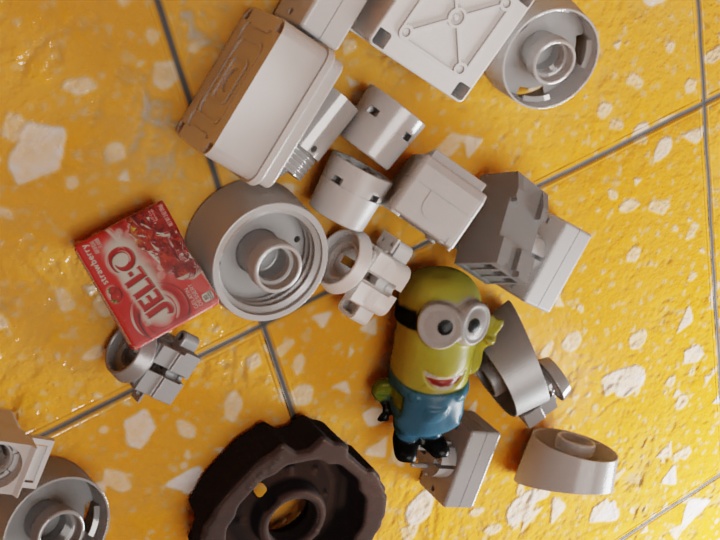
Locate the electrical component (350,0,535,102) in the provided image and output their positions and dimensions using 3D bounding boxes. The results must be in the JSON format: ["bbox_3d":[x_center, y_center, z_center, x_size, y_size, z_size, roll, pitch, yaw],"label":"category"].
[{"bbox_3d":[0.062,-0.204,0.833,0.109,0.056,0.108,26,106,-37],"label":"electrical component"}]

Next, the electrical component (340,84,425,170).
[{"bbox_3d":[0.016,-0.113,0.859,0.055,0.055,0.047,33,96,-37],"label":"electrical component"}]

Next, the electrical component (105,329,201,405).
[{"bbox_3d":[-0.164,0.070,0.838,0.055,0.048,0.066,33,91,-45],"label":"electrical component"}]

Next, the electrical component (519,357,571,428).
[{"bbox_3d":[0.176,0.119,1.069,0.055,0.048,0.066,-33,125,-5],"label":"electrical component"}]

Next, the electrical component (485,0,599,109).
[{"bbox_3d":[0.152,-0.189,0.916,0.099,0.064,0.099,-11,126,-15],"label":"electrical component"}]

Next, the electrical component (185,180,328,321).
[{"bbox_3d":[-0.077,-0.012,0.844,0.108,0.060,0.108,-13,118,-26],"label":"electrical component"}]

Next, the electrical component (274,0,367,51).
[{"bbox_3d":[-0.033,-0.218,0.784,0.076,0.047,0.083,28,95,-38],"label":"electrical component"}]

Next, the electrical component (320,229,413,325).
[{"bbox_3d":[0.000,0.000,0.899,0.057,0.058,0.078,31,94,-40],"label":"electrical component"}]

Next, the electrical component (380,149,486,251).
[{"bbox_3d":[0.059,-0.061,0.889,0.062,0.096,0.061,34,92,-8],"label":"electrical component"}]

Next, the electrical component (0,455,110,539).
[{"bbox_3d":[-0.251,0.196,0.846,0.099,0.064,0.099,-15,114,-39],"label":"electrical component"}]

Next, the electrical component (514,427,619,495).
[{"bbox_3d":[0.212,0.202,1.100,0.099,0.099,0.064,7,102,-34],"label":"electrical component"}]

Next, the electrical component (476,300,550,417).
[{"bbox_3d":[0.141,0.084,1.002,0.064,0.099,0.099,-31,124,-9],"label":"electrical component"}]

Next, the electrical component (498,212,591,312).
[{"bbox_3d":[0.157,-0.016,0.994,0.076,0.047,0.083,23,98,-37],"label":"electrical component"}]

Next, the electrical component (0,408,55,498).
[{"bbox_3d":[-0.272,0.130,0.787,0.081,0.064,0.042,17,103,-36],"label":"electrical component"}]

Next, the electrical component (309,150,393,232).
[{"bbox_3d":[-0.009,-0.063,0.867,0.055,0.055,0.047,21,103,-36],"label":"electrical component"}]

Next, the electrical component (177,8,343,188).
[{"bbox_3d":[-0.073,-0.125,0.783,0.057,0.078,0.113,29,95,-34],"label":"electrical component"}]

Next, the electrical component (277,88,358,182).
[{"bbox_3d":[-0.043,-0.104,0.832,0.043,0.043,0.081,39,89,-37],"label":"electrical component"}]

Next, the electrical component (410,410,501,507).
[{"bbox_3d":[0.082,0.181,1.038,0.076,0.047,0.083,10,106,-34],"label":"electrical component"}]
